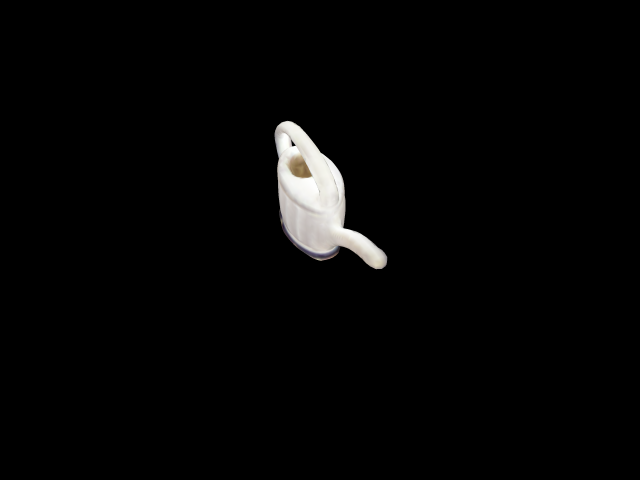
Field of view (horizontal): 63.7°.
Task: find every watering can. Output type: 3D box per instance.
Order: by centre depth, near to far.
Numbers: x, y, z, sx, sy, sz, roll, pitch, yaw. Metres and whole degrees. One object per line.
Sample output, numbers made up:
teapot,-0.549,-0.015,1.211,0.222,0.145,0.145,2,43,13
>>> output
watering can,0.003,-0.043,0.850,0.104,0.354,0.219,-21,-33,-14
